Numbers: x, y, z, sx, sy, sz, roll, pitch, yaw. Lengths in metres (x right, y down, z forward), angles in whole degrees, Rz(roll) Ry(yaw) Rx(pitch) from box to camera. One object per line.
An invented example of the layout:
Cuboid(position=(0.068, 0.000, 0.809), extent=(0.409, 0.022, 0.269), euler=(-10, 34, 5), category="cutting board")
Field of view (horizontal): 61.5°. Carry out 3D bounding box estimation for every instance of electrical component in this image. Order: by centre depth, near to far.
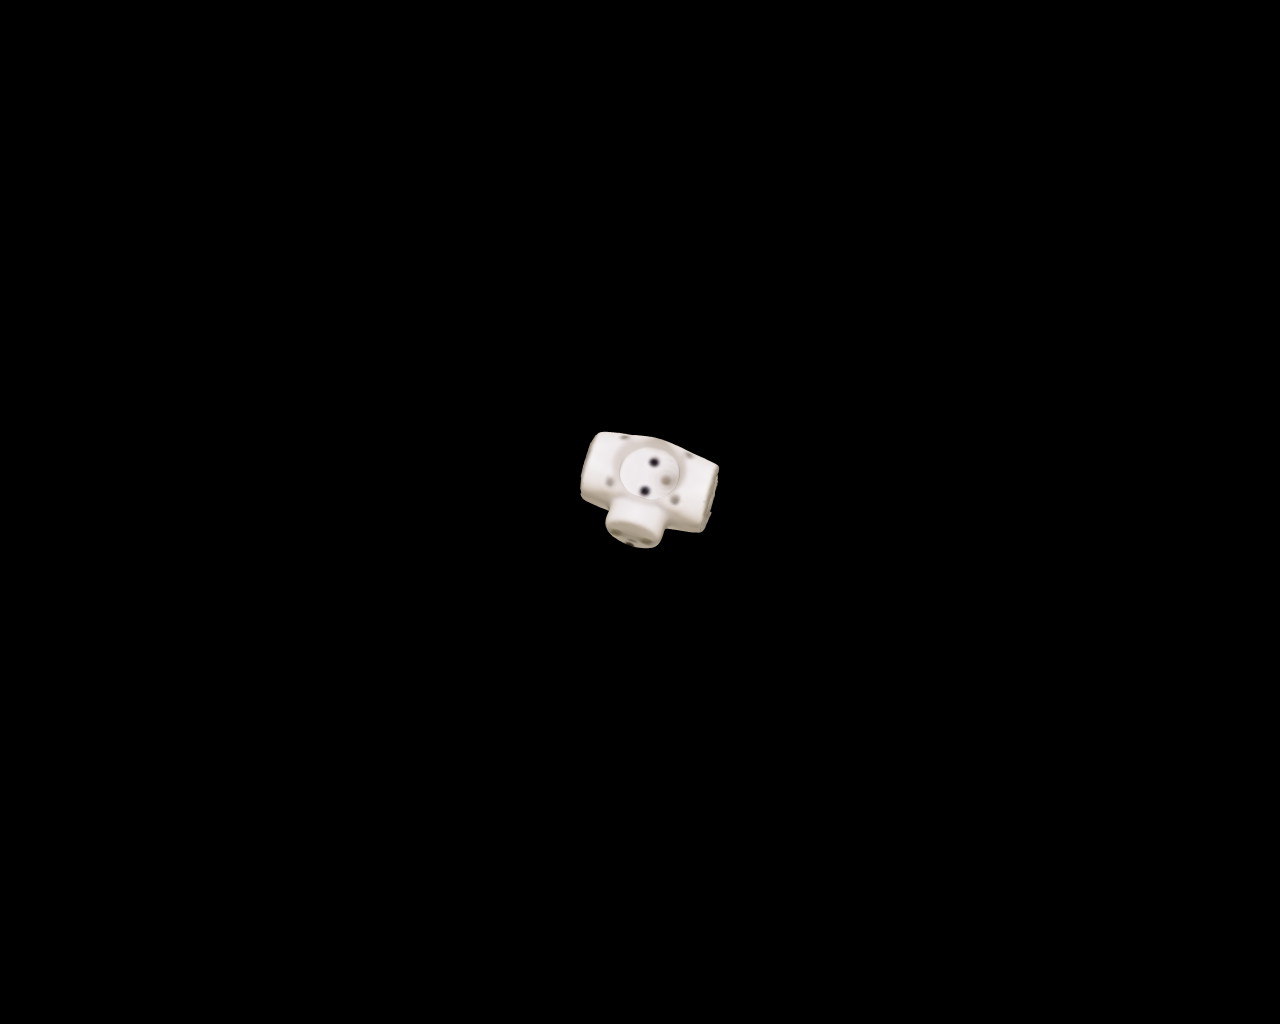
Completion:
Cuboid(position=(0.001, -0.003, 0.650), extent=(0.077, 0.079, 0.044), euler=(17, -22, 7), category="electrical component")
